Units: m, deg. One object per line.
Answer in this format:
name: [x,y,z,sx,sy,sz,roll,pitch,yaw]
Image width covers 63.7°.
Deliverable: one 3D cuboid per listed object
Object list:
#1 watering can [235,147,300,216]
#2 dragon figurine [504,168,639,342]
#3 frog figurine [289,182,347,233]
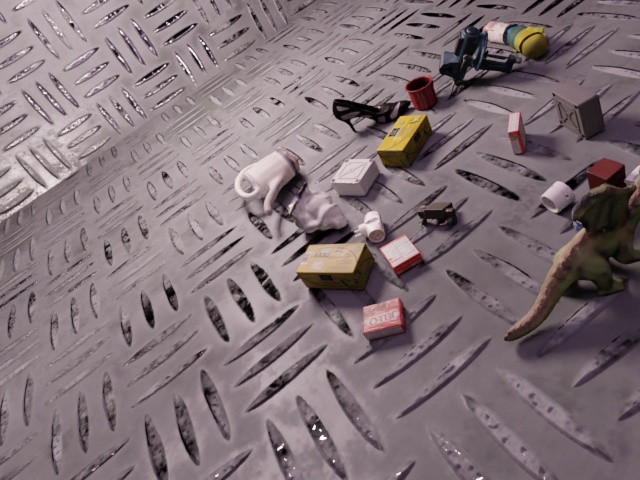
watering can: [-0.159,-0.194,1.689,0.225,0.102,0.353,-38,36,-8]
dragon figurine: [0.468,0.000,0.905,0.413,0.238,0.124,-37,40,-11]
frog figurine: [0.004,-0.073,1.459,0.160,0.120,0.140,24,46,9]
